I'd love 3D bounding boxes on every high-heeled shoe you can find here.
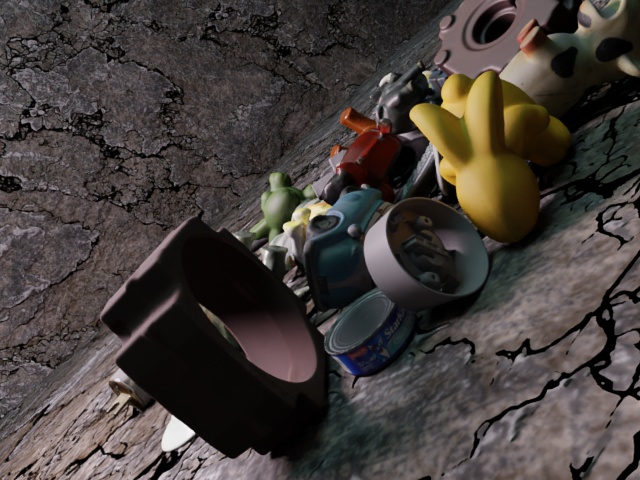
[{"bbox_3d":[0.105,-0.147,0.903,0.249,0.086,0.145,5,66,48],"label":"high-heeled shoe"}]

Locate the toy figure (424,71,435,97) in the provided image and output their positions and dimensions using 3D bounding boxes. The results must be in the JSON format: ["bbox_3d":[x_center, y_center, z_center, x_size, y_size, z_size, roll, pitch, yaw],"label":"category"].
[{"bbox_3d":[0.208,-0.264,1.003,0.089,0.082,0.180,-26,30,6],"label":"toy figure"}]

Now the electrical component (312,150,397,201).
[{"bbox_3d":[0.049,-0.100,0.836,0.119,0.075,0.047,-37,-22,21],"label":"electrical component"}]

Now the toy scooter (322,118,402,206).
[{"bbox_3d":[0.067,-0.086,0.725,0.135,0.075,0.183,-62,-20,-4],"label":"toy scooter"}]

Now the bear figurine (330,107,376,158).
[{"bbox_3d":[0.115,-0.190,0.984,0.196,0.132,0.120,176,111,-74],"label":"bear figurine"}]

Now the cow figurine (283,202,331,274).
[{"bbox_3d":[0.000,-0.003,0.805,0.068,0.098,0.167,-9,14,13],"label":"cow figurine"}]

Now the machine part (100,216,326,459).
[{"bbox_3d":[-0.090,0.086,0.512,0.087,0.201,0.201,-40,14,14],"label":"machine part"}]

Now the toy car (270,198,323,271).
[{"bbox_3d":[-0.027,-0.015,0.926,0.074,0.056,0.202,-11,29,33],"label":"toy car"}]

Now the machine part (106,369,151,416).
[{"bbox_3d":[-0.283,0.205,0.942,0.079,0.079,0.243,-26,21,48],"label":"machine part"}]

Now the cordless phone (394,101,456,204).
[{"bbox_3d":[0.136,-0.082,0.705,0.184,0.089,0.147,-57,7,25],"label":"cordless phone"}]

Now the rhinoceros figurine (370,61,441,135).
[{"bbox_3d":[0.133,-0.220,0.856,0.112,0.073,0.190,-31,21,30],"label":"rhinoceros figurine"}]

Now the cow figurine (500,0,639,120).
[{"bbox_3d":[0.259,-0.173,0.572,0.195,0.127,0.085,-51,11,31],"label":"cow figurine"}]

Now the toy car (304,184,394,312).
[{"bbox_3d":[0.053,0.009,0.589,0.103,0.109,0.162,9,35,26],"label":"toy car"}]

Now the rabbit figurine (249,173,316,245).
[{"bbox_3d":[-0.079,-0.058,1.054,0.159,0.121,0.170,-58,-2,3],"label":"rabbit figurine"}]

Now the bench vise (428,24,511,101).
[{"bbox_3d":[0.284,-0.285,0.784,0.240,0.128,0.224,-45,15,-5],"label":"bench vise"}]

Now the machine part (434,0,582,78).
[{"bbox_3d":[0.228,-0.262,0.671,0.179,0.056,0.179,-28,49,38],"label":"machine part"}]

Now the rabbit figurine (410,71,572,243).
[{"bbox_3d":[0.164,-0.080,0.500,0.122,0.162,0.173,-19,41,30],"label":"rabbit figurine"}]

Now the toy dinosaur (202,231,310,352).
[{"bbox_3d":[-0.126,0.090,0.775,0.405,0.131,0.192,-152,66,-63],"label":"toy dinosaur"}]
